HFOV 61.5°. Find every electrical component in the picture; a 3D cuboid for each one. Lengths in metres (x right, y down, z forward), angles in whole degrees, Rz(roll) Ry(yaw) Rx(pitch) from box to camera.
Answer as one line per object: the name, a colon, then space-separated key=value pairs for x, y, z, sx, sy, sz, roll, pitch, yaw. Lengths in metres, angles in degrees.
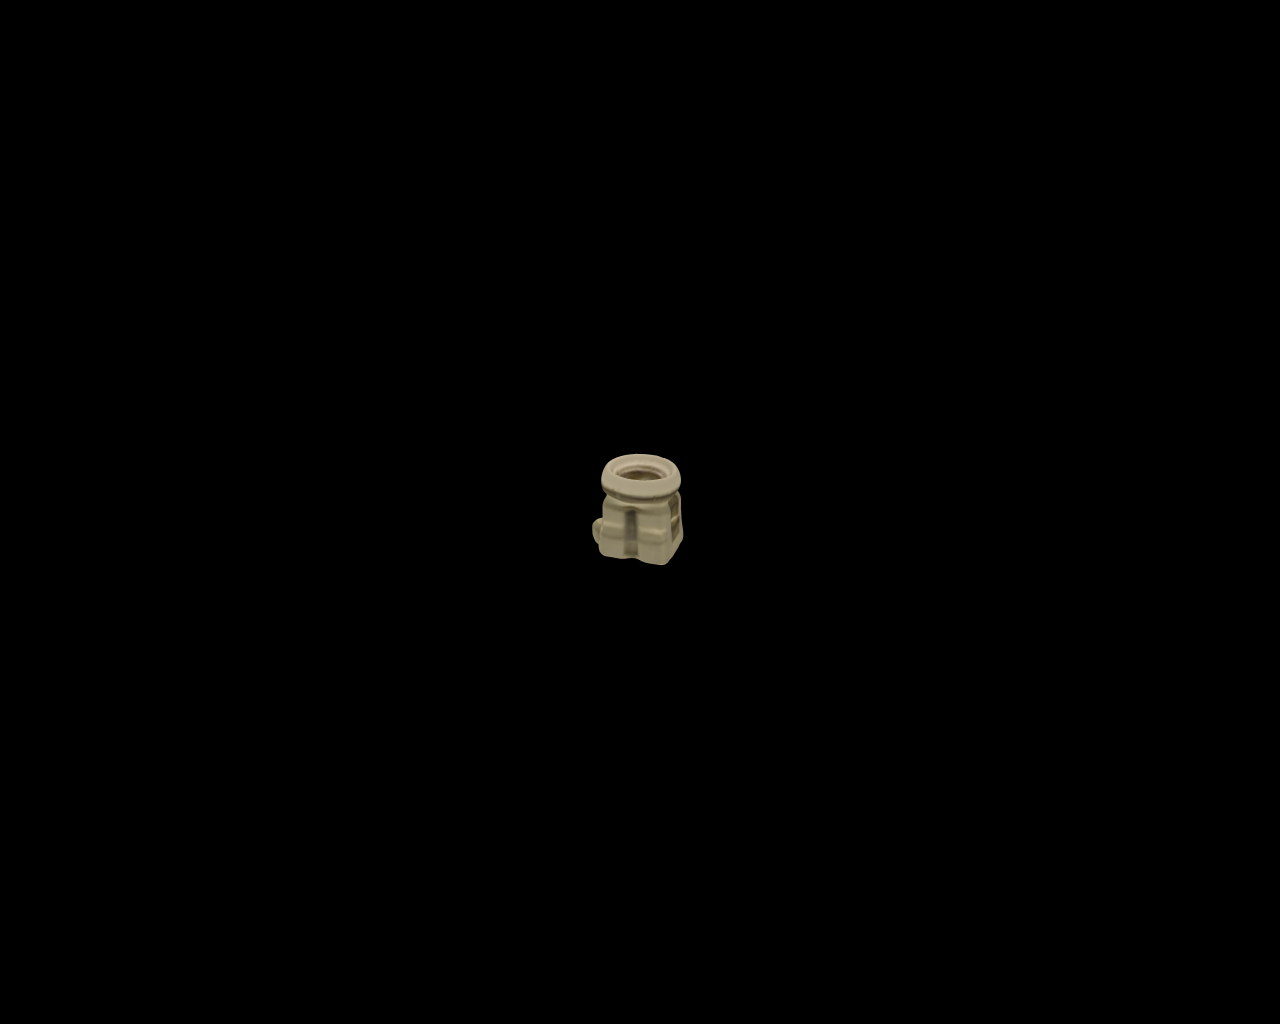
electrical component: x=0.001 y=-0.003 z=0.650 sx=0.066 sy=0.055 sz=0.048 roll=8 pitch=28 yaw=16
